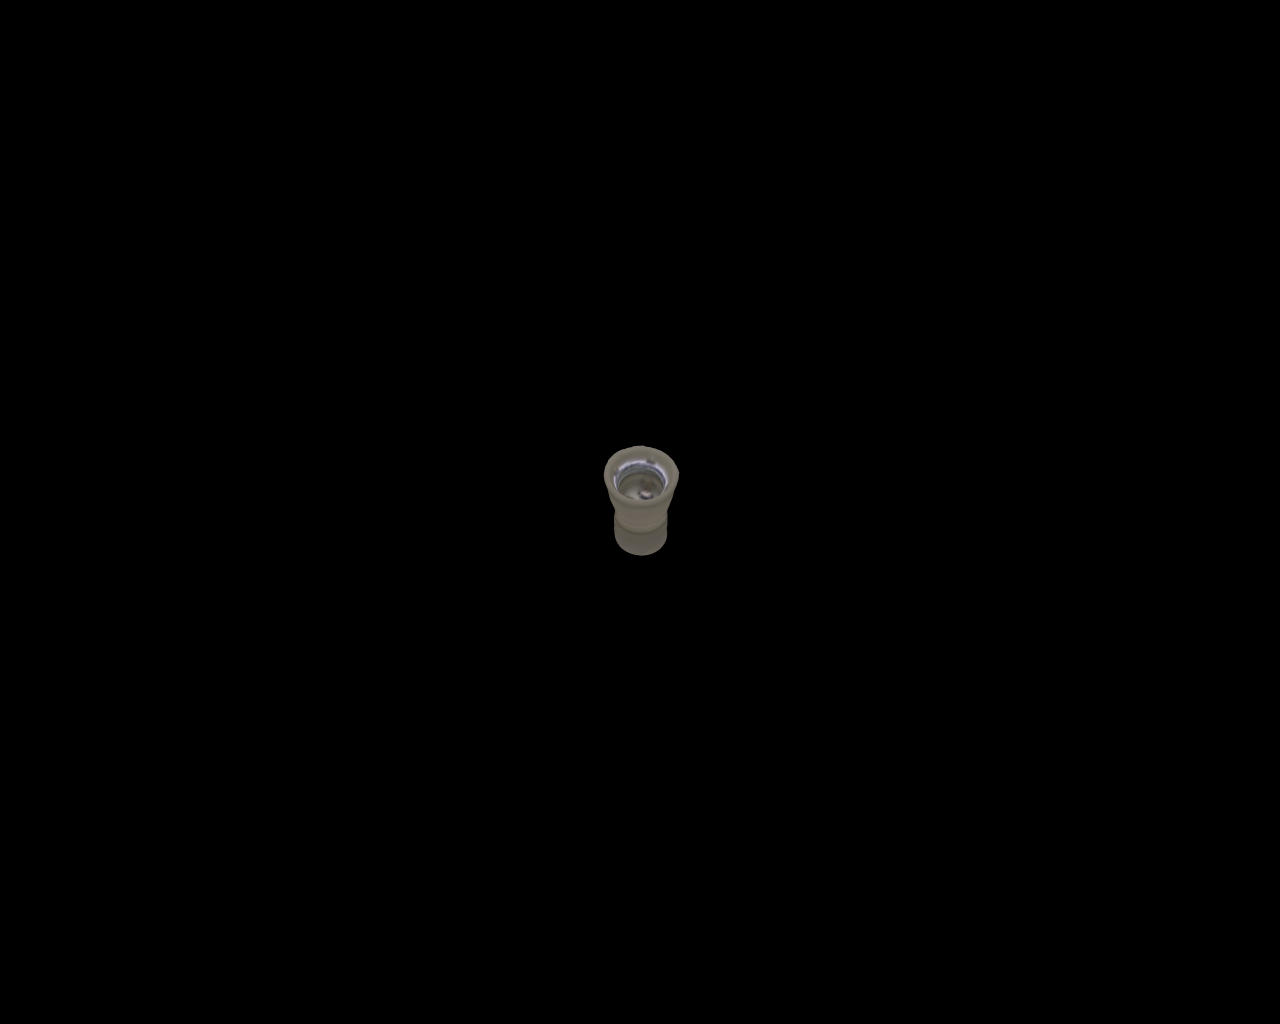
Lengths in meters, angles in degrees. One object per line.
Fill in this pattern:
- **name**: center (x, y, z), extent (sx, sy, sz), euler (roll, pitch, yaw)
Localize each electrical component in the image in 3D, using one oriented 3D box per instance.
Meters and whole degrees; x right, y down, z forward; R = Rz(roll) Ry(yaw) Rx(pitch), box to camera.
- **electrical component**: center (0.001, -0.003, 0.650), extent (0.044, 0.044, 0.065), euler (0, -39, 0)
